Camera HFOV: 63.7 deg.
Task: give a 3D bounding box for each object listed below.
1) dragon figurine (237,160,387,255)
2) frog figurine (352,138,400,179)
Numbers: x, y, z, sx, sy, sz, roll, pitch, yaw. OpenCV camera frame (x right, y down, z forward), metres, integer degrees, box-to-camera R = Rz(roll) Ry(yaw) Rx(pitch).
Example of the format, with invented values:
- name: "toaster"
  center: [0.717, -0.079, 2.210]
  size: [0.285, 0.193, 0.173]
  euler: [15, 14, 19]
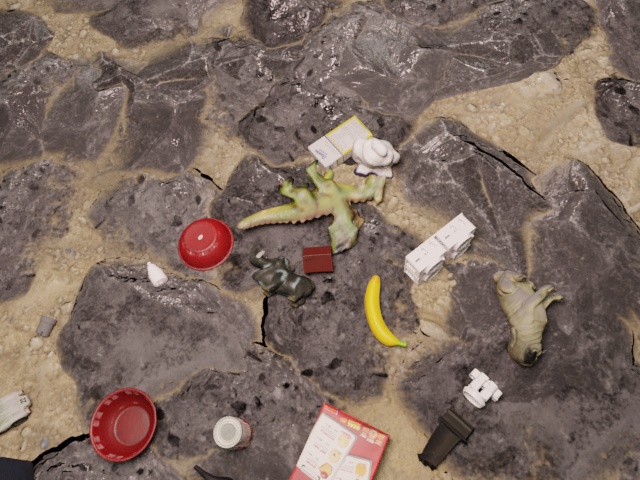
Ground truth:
- name: "dragon figurine"
  center: [0.004, -0.071, 1.402]
  size: [0.413, 0.120, 0.245]
  euler: [-37, 74, -10]
- name: "frog figurine"
  center: [0.153, -0.247, 1.433]
  size: [0.138, 0.156, 0.124]
  euler: [27, 70, 18]
